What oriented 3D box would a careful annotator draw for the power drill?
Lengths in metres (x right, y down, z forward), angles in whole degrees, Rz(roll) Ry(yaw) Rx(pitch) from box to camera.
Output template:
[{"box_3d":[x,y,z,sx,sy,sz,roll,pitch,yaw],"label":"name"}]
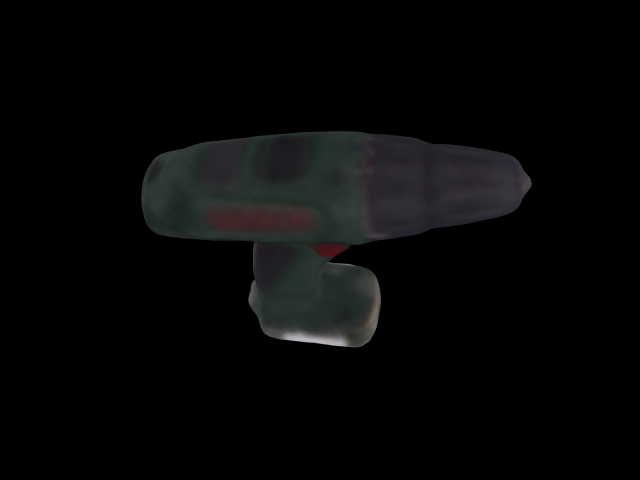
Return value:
[{"box_3d":[0.004,0.001,0.400,0.229,0.208,0.075,5,59,3],"label":"power drill"}]
